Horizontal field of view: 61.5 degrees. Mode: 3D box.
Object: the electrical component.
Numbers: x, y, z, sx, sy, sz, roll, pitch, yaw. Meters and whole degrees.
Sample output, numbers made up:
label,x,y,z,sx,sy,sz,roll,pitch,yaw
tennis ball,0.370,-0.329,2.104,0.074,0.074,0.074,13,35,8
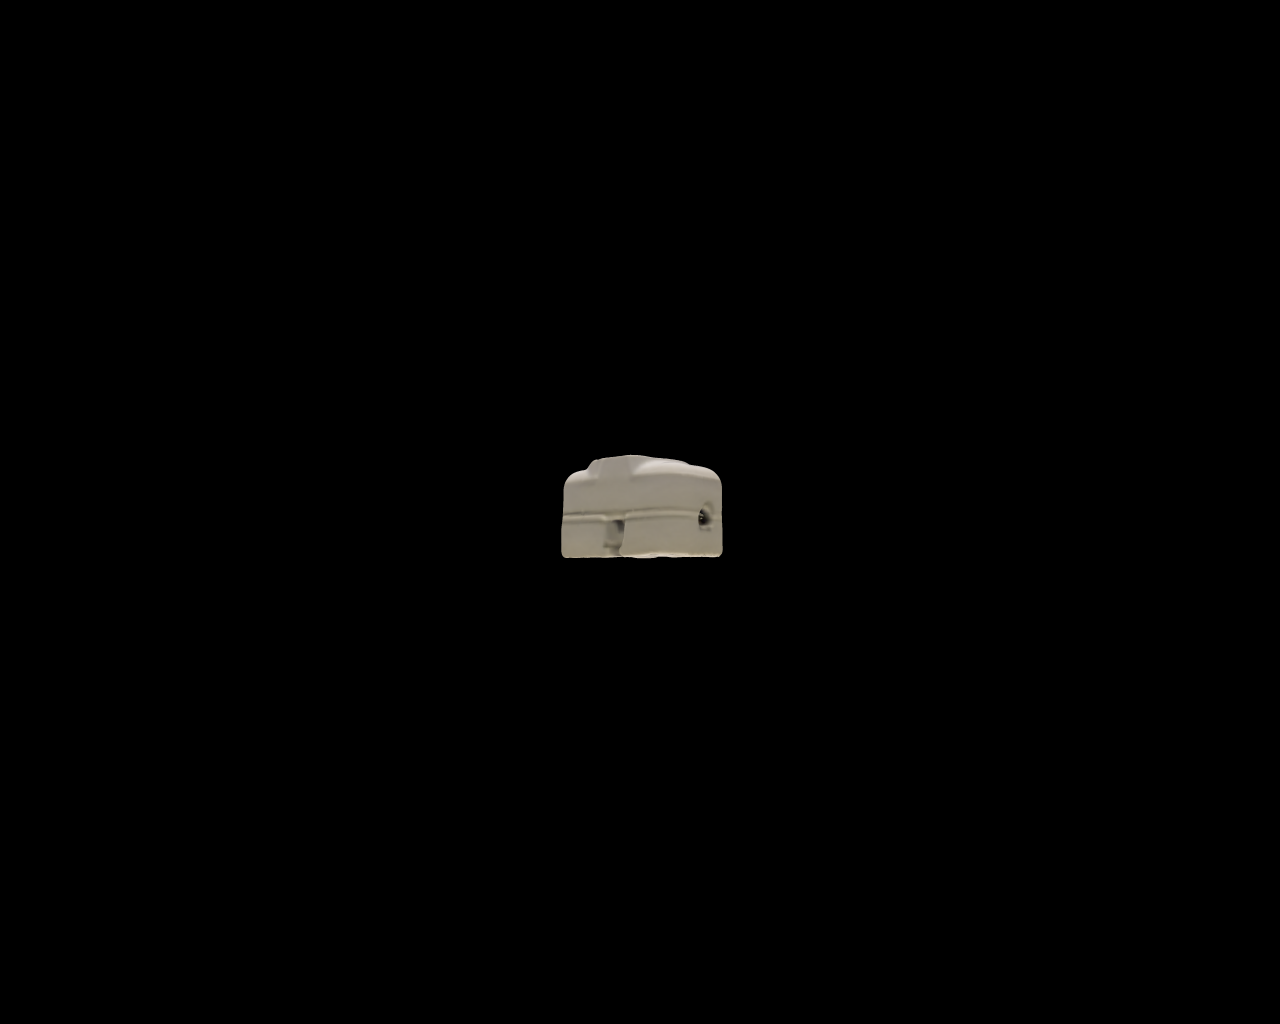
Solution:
label,x,y,z,sx,sy,sz,roll,pitch,yaw
electrical component,0.001,-0.003,0.650,0.095,0.059,0.054,-3,-5,37
